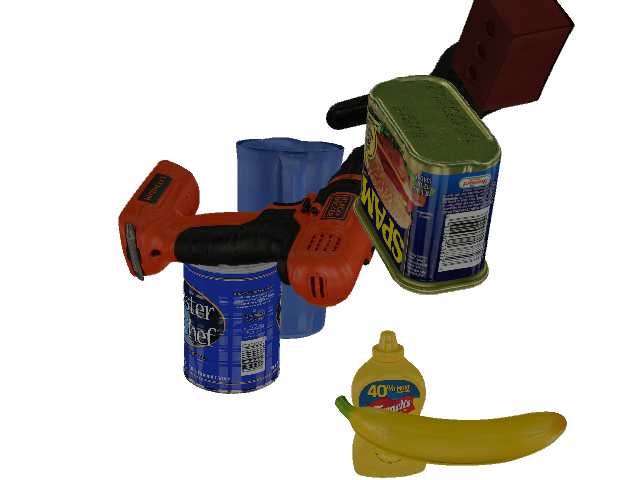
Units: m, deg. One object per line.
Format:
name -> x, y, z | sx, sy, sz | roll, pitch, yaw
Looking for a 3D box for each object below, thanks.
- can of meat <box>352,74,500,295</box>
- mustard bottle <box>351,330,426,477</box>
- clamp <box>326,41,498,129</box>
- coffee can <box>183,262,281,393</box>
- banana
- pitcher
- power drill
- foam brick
can of meat -> 0.059, -0.034, 0.603 | 0.057, 0.084, 0.102 | -8, 39, -15
mustard bottle -> 0.088, 0.209, 1.382 | 0.096, 0.192, 0.058 | -2, 14, -1
clamp -> 0.131, -0.128, 0.964 | 0.209, 0.036, 0.165 | -34, 48, -15
coffee can -> -0.091, 0.072, 1.100 | 0.103, 0.140, 0.103 | 2, 22, -1
banana -> 0.111, 0.156, 0.879 | 0.197, 0.037, 0.069 | 7, 36, -3
pitcher -> -0.043, -0.004, 1.320 | 0.145, 0.243, 0.148 | 12, 14, 39
power drill -> -0.043, -0.023, 0.808 | 0.188, 0.057, 0.184 | 2, 32, 16
foam brick -> 0.134, -0.139, 0.757 | 0.051, 0.053, 0.078 | -15, -31, -21
